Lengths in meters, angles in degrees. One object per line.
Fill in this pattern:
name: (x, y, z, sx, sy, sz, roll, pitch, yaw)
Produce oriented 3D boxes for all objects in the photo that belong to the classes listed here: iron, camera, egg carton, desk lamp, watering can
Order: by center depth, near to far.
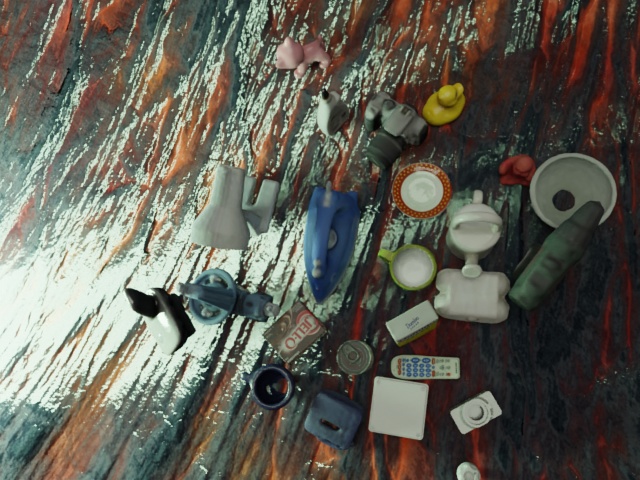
watering can: (0.310, -0.015, 1.141, 0.101, 0.194, 0.173, -16, 77, 6)
egg carton: (0.312, 0.115, 1.179, 0.150, 0.069, 0.107, 3, 79, 10)
iron: (0.011, 0.004, 1.211, 0.118, 0.141, 0.258, 7, 80, 10)
desk lamp: (-0.181, -0.065, 1.218, 0.117, 0.214, 0.203, 11, 81, 11)
camera: (0.147, -0.238, 1.259, 0.143, 0.101, 0.137, 35, 86, 14)

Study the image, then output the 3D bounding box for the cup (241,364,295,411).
cup: (-0.102, 0.301, 1.194, 0.117, 0.095, 0.092, 16, 82, 12)

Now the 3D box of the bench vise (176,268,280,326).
bench vise: (-0.193, 0.111, 1.181, 0.207, 0.220, 0.121, -7, 78, 8)

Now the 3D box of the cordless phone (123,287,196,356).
cordless phone: (-0.353, 0.168, 1.213, 0.094, 0.185, 0.147, -37, 75, 1)

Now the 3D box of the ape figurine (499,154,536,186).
ape figurine: (0.422, -0.151, 1.203, 0.077, 0.092, 0.076, 43, 88, 14)

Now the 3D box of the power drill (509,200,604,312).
power drill: (0.442, 0.038, 1.102, 0.075, 0.208, 0.230, 36, 86, 14)

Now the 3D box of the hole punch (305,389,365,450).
hole punch: (0.030, 0.367, 1.161, 0.108, 0.091, 0.101, 23, 83, 13)

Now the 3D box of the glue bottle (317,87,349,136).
glue bottle: (0.022, -0.291, 1.253, 0.037, 0.173, 0.078, 43, 88, 15)

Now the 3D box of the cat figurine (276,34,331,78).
cat figurine: (-0.045, -0.432, 1.320, 0.127, 0.118, 0.067, -25, 76, 4)

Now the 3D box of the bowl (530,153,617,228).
bowl: (0.515, -0.091, 1.186, 0.167, 0.075, 0.167, -2, 78, 9)

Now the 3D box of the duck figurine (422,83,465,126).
duck figurine: (0.274, -0.305, 1.261, 0.104, 0.086, 0.077, -35, 75, 1)
